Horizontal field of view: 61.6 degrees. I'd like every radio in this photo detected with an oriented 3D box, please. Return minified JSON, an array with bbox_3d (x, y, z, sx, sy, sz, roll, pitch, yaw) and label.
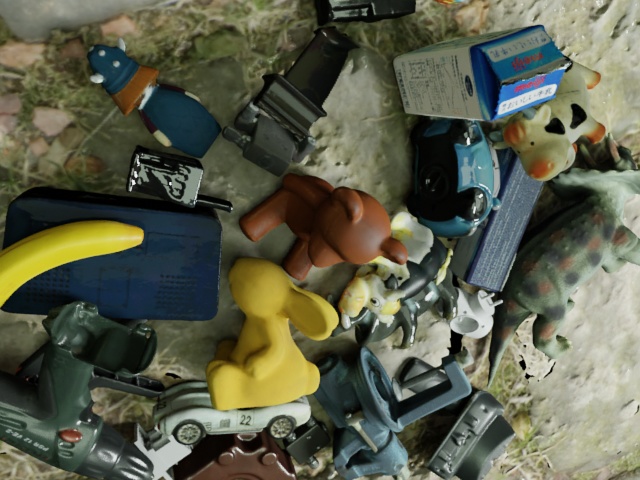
[{"bbox_3d":[-0.227,0.017,0.608,0.229,0.073,0.131,5,103,-19],"label":"radio"}]

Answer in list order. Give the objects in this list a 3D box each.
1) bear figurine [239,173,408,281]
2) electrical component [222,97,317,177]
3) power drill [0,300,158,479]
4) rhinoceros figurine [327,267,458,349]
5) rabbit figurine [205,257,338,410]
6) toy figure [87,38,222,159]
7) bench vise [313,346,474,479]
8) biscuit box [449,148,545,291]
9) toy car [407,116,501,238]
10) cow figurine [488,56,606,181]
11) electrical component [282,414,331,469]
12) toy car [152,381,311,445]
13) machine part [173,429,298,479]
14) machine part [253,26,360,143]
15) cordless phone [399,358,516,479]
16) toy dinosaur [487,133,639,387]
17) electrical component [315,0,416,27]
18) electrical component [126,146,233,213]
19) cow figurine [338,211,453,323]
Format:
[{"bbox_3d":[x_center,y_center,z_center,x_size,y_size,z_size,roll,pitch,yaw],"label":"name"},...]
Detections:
[{"bbox_3d":[0.001,-0.005,0.603,0.132,0.196,0.120,-46,116,1],"label":"bear figurine"},{"bbox_3d":[-0.056,-0.121,0.623,0.102,0.078,0.045,32,128,-18],"label":"electrical component"},{"bbox_3d":[-0.255,0.174,0.592,0.232,0.086,0.207,29,122,-16],"label":"power drill"},{"bbox_3d":[0.095,0.085,0.723,0.190,0.073,0.112,-23,112,-10],"label":"rhinoceros figurine"},{"bbox_3d":[-0.062,0.104,0.644,0.162,0.122,0.173,-6,89,10],"label":"rabbit figurine"},{"bbox_3d":[-0.181,-0.149,0.581,0.154,0.064,0.058,36,131,-18],"label":"toy figure"},{"bbox_3d":[0.108,0.228,0.732,0.241,0.129,0.223,-30,93,13],"label":"bench vise"},{"bbox_3d":[0.248,-0.035,0.742,0.063,0.059,0.202,16,101,-19],"label":"biscuit box"},{"bbox_3d":[0.180,-0.086,0.694,0.103,0.109,0.161,-7,96,-38],"label":"toy car"},{"bbox_3d":[0.282,-0.156,0.667,0.127,0.085,0.195,25,58,-14],"label":"cow figurine"},{"bbox_3d":[-0.017,0.287,0.775,0.063,0.021,0.094,-35,112,-6],"label":"electrical component"},{"bbox_3d":[-0.112,0.218,0.698,0.202,0.074,0.056,4,108,-18],"label":"toy car"},{"bbox_3d":[-0.117,0.344,0.743,0.179,0.056,0.179,-5,108,-15],"label":"machine part"},{"bbox_3d":[-0.013,-0.186,0.613,0.084,0.039,0.139,37,75,-12],"label":"machine part"},{"bbox_3d":[0.181,0.272,0.811,0.184,0.089,0.146,33,95,-11],"label":"cordless phone"},{"bbox_3d":[0.337,0.030,0.764,0.192,0.131,0.405,43,95,-10],"label":"toy dinosaur"},{"bbox_3d":[0.059,-0.308,0.609,0.134,0.058,0.114,-10,110,-14],"label":"electrical component"},{"bbox_3d":[-0.153,-0.066,0.604,0.119,0.075,0.047,12,102,-16],"label":"electrical component"},{"bbox_3d":[0.093,0.045,0.652,0.098,0.068,0.167,32,52,11],"label":"cow figurine"}]
